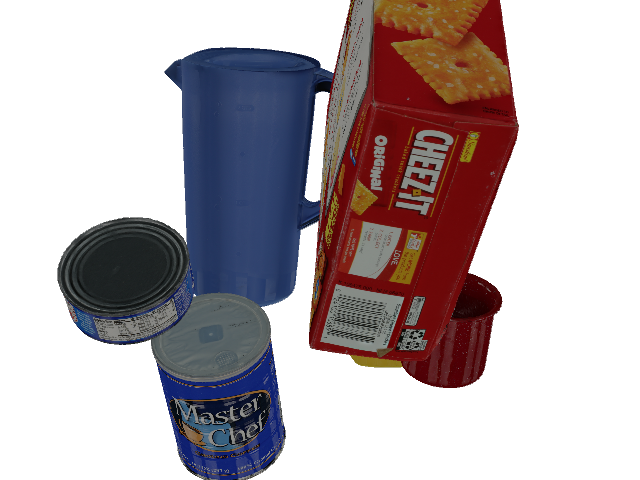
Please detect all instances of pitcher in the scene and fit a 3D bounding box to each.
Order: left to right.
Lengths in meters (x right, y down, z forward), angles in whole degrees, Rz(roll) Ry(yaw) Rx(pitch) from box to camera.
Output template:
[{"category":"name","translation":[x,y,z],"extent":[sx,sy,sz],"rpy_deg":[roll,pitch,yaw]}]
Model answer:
[{"category":"pitcher","translation":[-0.062,-0.061,1.035],"extent":[0.144,0.243,0.149],"rpy_deg":[-10,23,-33]}]

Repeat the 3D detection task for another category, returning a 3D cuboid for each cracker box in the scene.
[{"category":"cracker box","translation":[0.045,-0.069,0.564],"extent":[0.072,0.164,0.213],"rpy_deg":[9,44,-4]}]

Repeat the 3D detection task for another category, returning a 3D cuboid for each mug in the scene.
[{"category":"mug","translation":[0.116,0.079,1.012],"extent":[0.093,0.081,0.117],"rpy_deg":[-2,28,-11]}]

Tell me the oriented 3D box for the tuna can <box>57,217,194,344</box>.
[{"category":"tuna can","translation":[-0.126,0.026,0.700],"extent":[0.086,0.086,0.034],"rpy_deg":[0,-44,5]}]

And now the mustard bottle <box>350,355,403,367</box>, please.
[{"category":"mustard bottle","translation":[0.087,0.051,1.251],"extent":[0.096,0.192,0.058],"rpy_deg":[0,14,-12]}]

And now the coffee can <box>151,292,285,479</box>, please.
[{"category":"coffee can","translation":[-0.088,0.132,0.951],"extent":[0.103,0.140,0.103],"rpy_deg":[-3,40,3]}]
